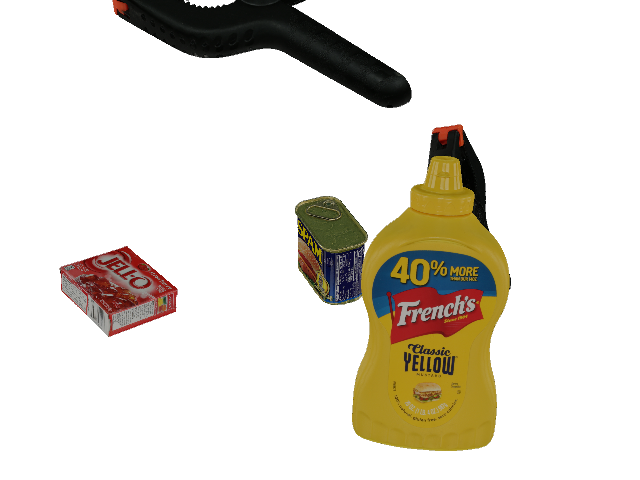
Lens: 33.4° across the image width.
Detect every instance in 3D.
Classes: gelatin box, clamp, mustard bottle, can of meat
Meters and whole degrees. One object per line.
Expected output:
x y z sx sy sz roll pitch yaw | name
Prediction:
-0.186 0.044 0.980 0.073 0.030 0.089 -19 40 -36 | gelatin box
0.121 -0.012 0.935 0.039 0.171 0.120 -10 16 29 | clamp
-0.034 -0.149 0.699 0.210 0.164 0.036 -2 -38 -1 | clamp
0.074 0.040 0.700 0.096 0.192 0.058 5 15 5 | mustard bottle
0.011 0.013 1.213 0.057 0.084 0.102 -15 39 -19 | can of meat
